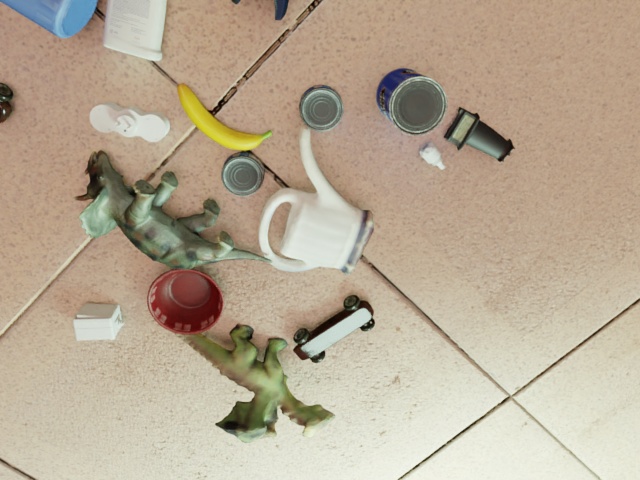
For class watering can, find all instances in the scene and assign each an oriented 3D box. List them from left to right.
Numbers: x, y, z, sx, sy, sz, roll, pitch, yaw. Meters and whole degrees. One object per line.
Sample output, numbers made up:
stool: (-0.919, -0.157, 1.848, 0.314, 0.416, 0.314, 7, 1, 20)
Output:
watering can: (0.003, -0.051, 1.016, 0.224, 0.106, 0.340, 16, 129, -8)

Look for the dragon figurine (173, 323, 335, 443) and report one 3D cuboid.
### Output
dragon figurine: (-0.160, 0.311, 1.095, 0.409, 0.248, 0.120, 21, 115, -14)
